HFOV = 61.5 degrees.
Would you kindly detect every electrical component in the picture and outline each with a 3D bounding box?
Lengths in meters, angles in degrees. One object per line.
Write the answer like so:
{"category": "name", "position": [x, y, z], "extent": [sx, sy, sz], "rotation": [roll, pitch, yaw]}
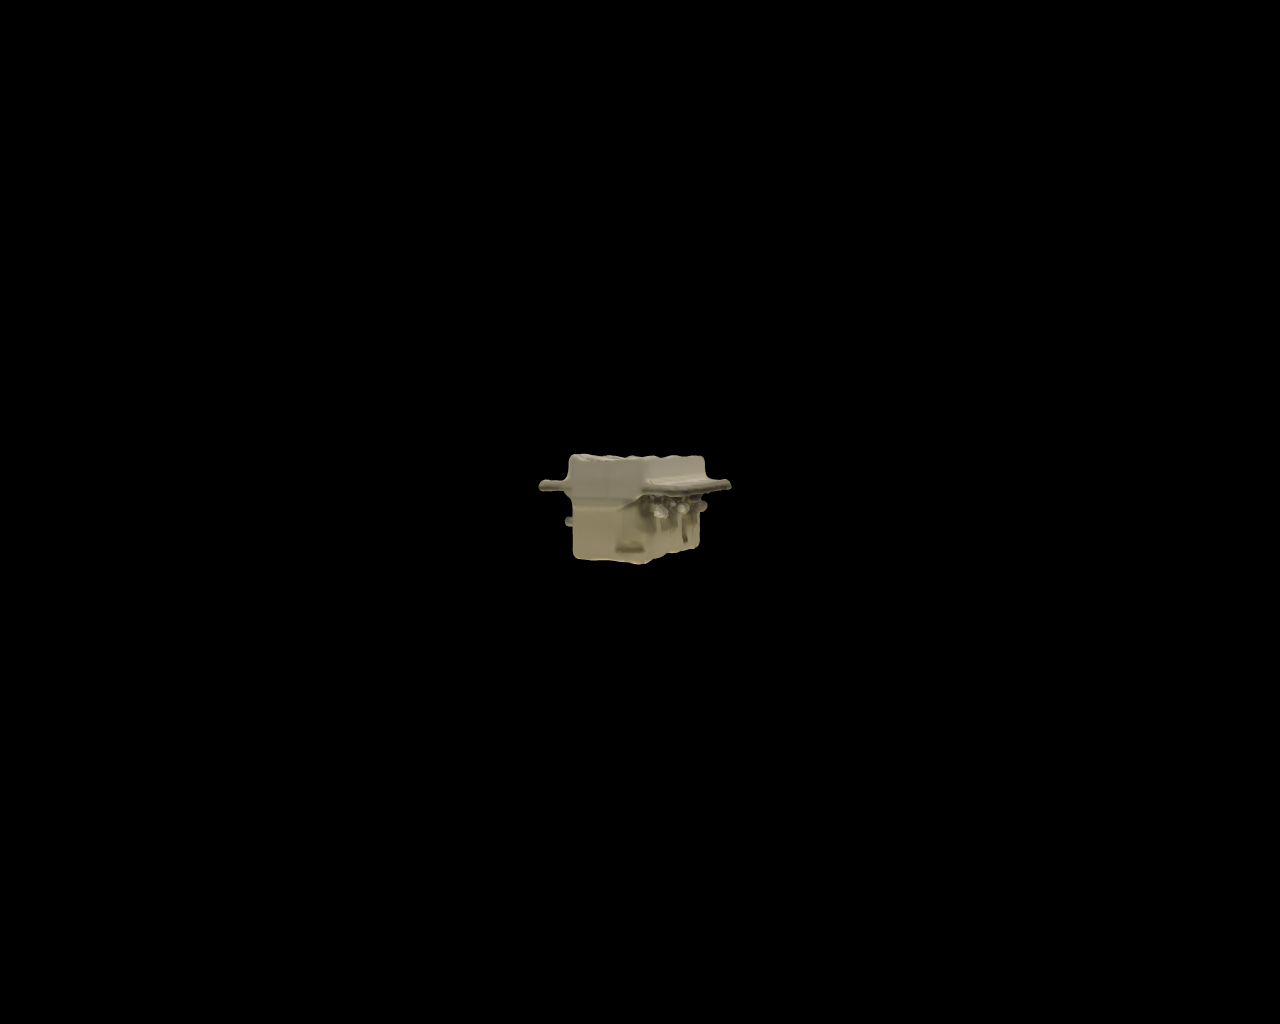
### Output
{"category": "electrical component", "position": [0.001, -0.003, 0.650], "extent": [0.079, 0.063, 0.121], "rotation": [1, 3, 20]}
